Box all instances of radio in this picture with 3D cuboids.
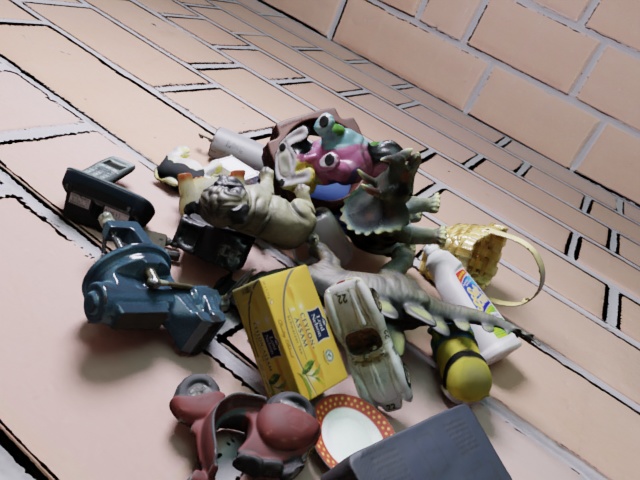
[{"bbox_3d":[0.125,0.293,0.641,0.229,0.073,0.131,-6,55,-41],"label":"radio"}]

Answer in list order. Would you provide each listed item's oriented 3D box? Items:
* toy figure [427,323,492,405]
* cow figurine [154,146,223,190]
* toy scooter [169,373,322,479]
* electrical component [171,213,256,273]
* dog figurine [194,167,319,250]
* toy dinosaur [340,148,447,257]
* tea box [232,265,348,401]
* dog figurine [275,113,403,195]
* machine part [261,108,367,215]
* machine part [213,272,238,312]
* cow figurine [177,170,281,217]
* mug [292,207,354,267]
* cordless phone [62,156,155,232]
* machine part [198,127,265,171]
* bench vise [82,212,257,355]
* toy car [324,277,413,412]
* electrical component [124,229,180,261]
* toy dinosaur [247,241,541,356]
[{"bbox_3d":[0.227,0.189,0.890,0.082,0.089,0.180,-9,34,8],"label":"toy figure"},{"bbox_3d":[-0.238,-0.117,1.065,0.167,0.068,0.098,25,34,7],"label":"cow figurine"},{"bbox_3d":[-0.087,0.228,0.608,0.184,0.075,0.135,17,30,-8],"label":"toy scooter"},{"bbox_3d":[-0.172,0.002,0.890,0.115,0.058,0.134,26,4,-3],"label":"electrical component"},{"bbox_3d":[-0.091,-0.032,0.851,0.172,0.121,0.190,25,18,8],"label":"dog figurine"},{"bbox_3d":[0.116,-0.029,1.028,0.192,0.404,0.131,6,73,-7],"label":"toy dinosaur"},{"bbox_3d":[-0.040,0.129,0.729,0.098,0.068,0.169,-17,83,-49],"label":"tea box"},{"bbox_3d":[0.047,-0.139,0.996,0.219,0.192,0.108,11,64,-49],"label":"dog figurine"},{"bbox_3d":[-0.002,-0.147,1.078,0.201,0.087,0.201,-21,83,-18],"label":"machine part"},{"bbox_3d":[-0.108,0.105,0.831,0.139,0.039,0.084,35,36,15],"label":"machine part"},{"bbox_3d":[-0.162,-0.063,0.997,0.195,0.127,0.085,-4,0,-19],"label":"cow figurine"},{"bbox_3d":[-0.002,-0.003,1.004,0.110,0.107,0.081,-17,28,2],"label":"mug"},{"bbox_3d":[-0.341,-0.088,0.928,0.147,0.088,0.184,22,25,-4],"label":"cordless phone"},{"bbox_3d":[-0.165,-0.193,1.235,0.243,0.079,0.079,24,29,-4],"label":"machine part"},{"bbox_3d":[-0.237,0.046,0.751,0.223,0.128,0.241,-4,44,-45],"label":"bench vise"},{"bbox_3d":[0.068,0.150,0.759,0.201,0.074,0.056,68,16,-4],"label":"toy car"},{"bbox_3d":[-0.275,0.008,0.878,0.094,0.021,0.063,13,31,-19],"label":"electrical component"},{"bbox_3d":[0.110,0.100,0.883,0.472,0.104,0.199,5,30,1],"label":"toy dinosaur"}]
